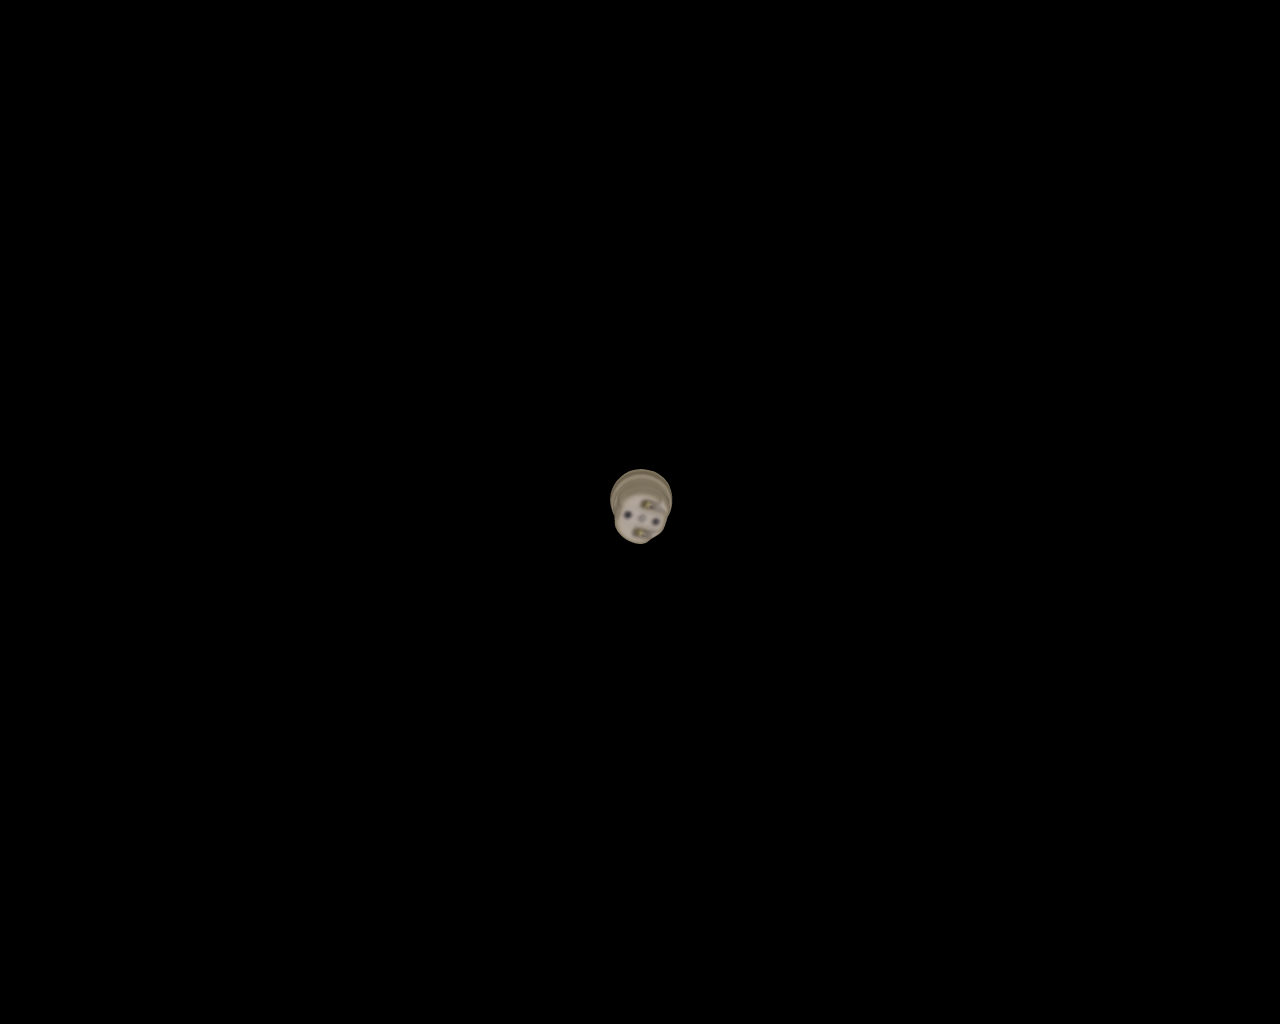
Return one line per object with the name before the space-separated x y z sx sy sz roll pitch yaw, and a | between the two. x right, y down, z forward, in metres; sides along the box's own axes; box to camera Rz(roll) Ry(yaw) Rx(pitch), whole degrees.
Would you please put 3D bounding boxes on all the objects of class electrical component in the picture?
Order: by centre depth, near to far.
electrical component | 0.001 -0.003 0.650 0.040 0.040 0.046 0 16 0
